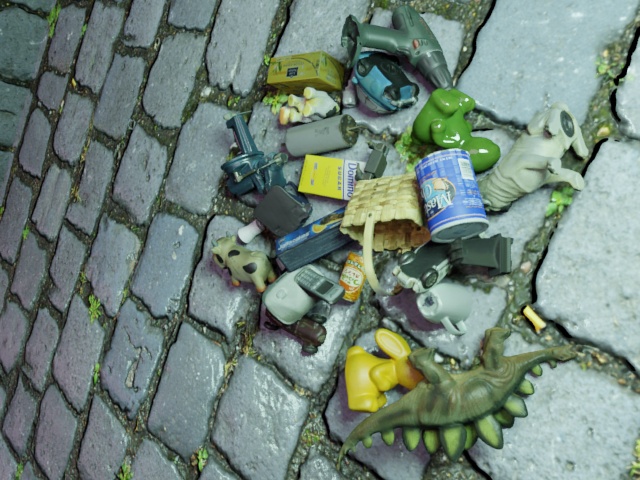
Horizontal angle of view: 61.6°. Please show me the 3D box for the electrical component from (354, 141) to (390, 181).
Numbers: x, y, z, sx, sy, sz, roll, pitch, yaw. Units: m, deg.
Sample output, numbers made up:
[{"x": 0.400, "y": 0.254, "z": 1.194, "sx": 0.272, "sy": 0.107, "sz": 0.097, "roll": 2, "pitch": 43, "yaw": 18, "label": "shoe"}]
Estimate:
[{"x": 0.113, "y": -0.167, "z": 1.165, "sx": 0.045, "sy": 0.078, "sz": 0.102, "roll": 20, "pitch": 87, "yaw": 20, "label": "electrical component"}]

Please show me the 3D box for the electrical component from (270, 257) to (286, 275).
[{"x": -0.062, "y": 0.035, "z": 1.309, "sx": 0.119, "sy": 0.047, "sz": 0.075, "roll": -50, "pitch": 57, "yaw": 22, "label": "electrical component"}]

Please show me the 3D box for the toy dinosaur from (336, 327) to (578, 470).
[{"x": 0.227, "y": 0.286, "z": 0.965, "sx": 0.472, "sy": 0.105, "sz": 0.198, "roll": -21, "pitch": 76, "yaw": 15, "label": "toy dinosaur"}]

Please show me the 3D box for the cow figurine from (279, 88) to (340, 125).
[{"x": -0.029, "y": -0.317, "z": 1.313, "sx": 0.167, "sy": 0.098, "sz": 0.068, "roll": -1, "pitch": 89, "yaw": 57, "label": "cow figurine"}]

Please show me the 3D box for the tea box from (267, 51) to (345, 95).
[{"x": -0.035, "y": -0.405, "z": 1.315, "sx": 0.170, "sy": 0.098, "sz": 0.068, "roll": 7, "pitch": 87, "yaw": 41, "label": "tea box"}]

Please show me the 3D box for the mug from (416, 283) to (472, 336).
[{"x": 0.234, "y": 0.132, "z": 1.021, "sx": 0.081, "sy": 0.107, "sz": 0.109, "roll": -34, "pitch": 62, "yaw": 32, "label": "mug"}]

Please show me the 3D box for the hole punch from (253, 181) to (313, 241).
[{"x": -0.084, "y": -0.073, "z": 1.330, "sx": 0.116, "sy": 0.092, "sz": 0.142, "roll": 44, "pitch": 111, "yaw": 2, "label": "hole punch"}]

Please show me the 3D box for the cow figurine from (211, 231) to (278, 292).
[{"x": -0.206, "y": 0.052, "z": 1.377, "sx": 0.195, "sy": 0.085, "sz": 0.127, "roll": 10, "pitch": 121, "yaw": 41, "label": "cow figurine"}]

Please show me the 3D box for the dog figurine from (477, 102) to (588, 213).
[{"x": 0.360, "y": -0.145, "z": 0.968, "sx": 0.191, "sy": 0.121, "sz": 0.172, "roll": -13, "pitch": 50, "yaw": 52, "label": "dog figurine"}]

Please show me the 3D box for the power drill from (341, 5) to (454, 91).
[{"x": 0.156, "y": -0.392, "z": 1.103, "sx": 0.086, "sy": 0.207, "sz": 0.232, "roll": 108, "pitch": 153, "yaw": -61, "label": "power drill"}]

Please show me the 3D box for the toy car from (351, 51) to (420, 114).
[{"x": 0.136, "y": -0.332, "z": 1.176, "sx": 0.162, "sy": 0.109, "sz": 0.103, "roll": 55, "pitch": 143, "yaw": 17, "label": "toy car"}]

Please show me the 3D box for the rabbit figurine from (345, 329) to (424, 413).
[{"x": 0.145, "y": 0.265, "z": 1.092, "sx": 0.173, "sy": 0.121, "sz": 0.162, "roll": -10, "pitch": 68, "yaw": 23, "label": "rabbit figurine"}]

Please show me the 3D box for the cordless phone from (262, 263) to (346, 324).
[{"x": -0.030, "y": 0.132, "z": 1.185, "sx": 0.146, "sy": 0.088, "sz": 0.184, "roll": -41, "pitch": 27, "yaw": -18, "label": "cordless phone"}]

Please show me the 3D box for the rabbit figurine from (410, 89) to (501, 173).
[{"x": 0.261, "y": -0.188, "z": 1.041, "sx": 0.170, "sy": 0.121, "sz": 0.159, "roll": 47, "pitch": 117, "yaw": 17, "label": "rabbit figurine"}]

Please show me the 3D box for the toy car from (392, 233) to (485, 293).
[{"x": 0.225, "y": 0.028, "z": 1.011, "sx": 0.202, "sy": 0.056, "sz": 0.074, "roll": -35, "pitch": 52, "yaw": -18, "label": "toy car"}]

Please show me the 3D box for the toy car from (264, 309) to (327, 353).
[{"x": -0.066, "y": 0.197, "z": 1.290, "sx": 0.202, "sy": 0.053, "sz": 0.089, "roll": 22, "pitch": 101, "yaw": 37, "label": "toy car"}]

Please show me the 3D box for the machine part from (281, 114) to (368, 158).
[{"x": 0.003, "y": -0.245, "z": 1.275, "sx": 0.243, "sy": 0.079, "sz": 0.079, "roll": -3, "pitch": 82, "yaw": 39, "label": "machine part"}]

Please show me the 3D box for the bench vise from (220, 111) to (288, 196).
[{"x": -0.184, "y": -0.223, "z": 1.383, "sx": 0.224, "sy": 0.129, "sz": 0.240, "roll": -22, "pitch": 89, "yaw": 55, "label": "bench vise"}]

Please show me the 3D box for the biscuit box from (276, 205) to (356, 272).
[{"x": -0.002, "y": -0.004, "z": 1.211, "sx": 0.203, "sy": 0.062, "sz": 0.059, "roll": -26, "pitch": 32, "yaw": 14, "label": "biscuit box"}]

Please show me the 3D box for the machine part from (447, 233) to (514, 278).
[{"x": 0.295, "y": 0.025, "z": 0.973, "sx": 0.039, "sy": 0.139, "sz": 0.084, "roll": -169, "pitch": 86, "yaw": -66, "label": "machine part"}]
